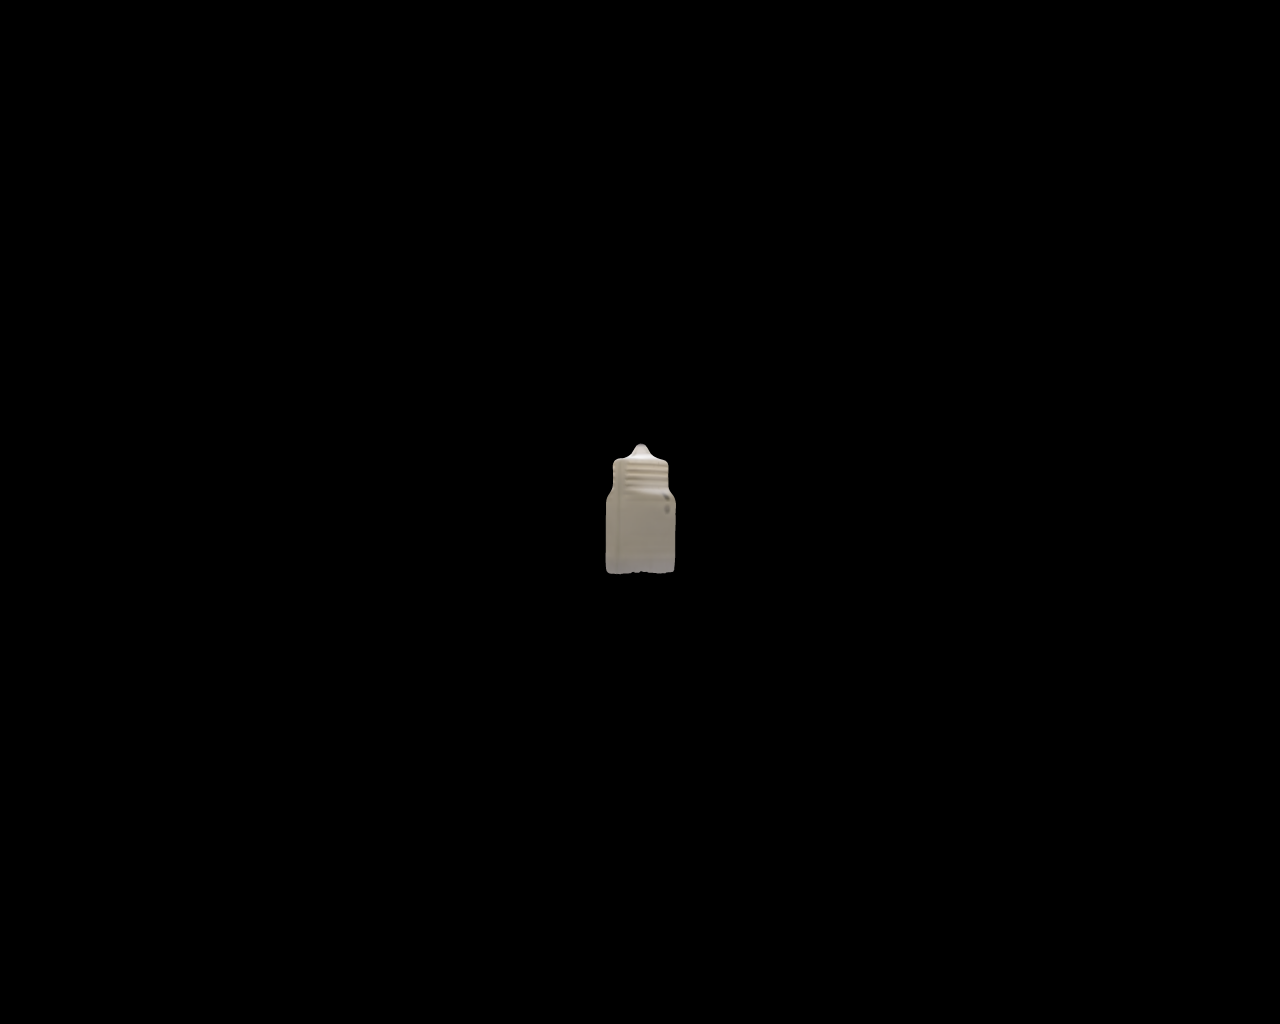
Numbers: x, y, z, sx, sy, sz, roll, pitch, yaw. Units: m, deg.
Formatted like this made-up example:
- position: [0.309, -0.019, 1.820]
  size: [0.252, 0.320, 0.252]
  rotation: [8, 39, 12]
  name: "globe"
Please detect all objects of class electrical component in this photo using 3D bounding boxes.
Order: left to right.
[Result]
- position: [0.001, -0.003, 0.650]
  size: [0.043, 0.081, 0.043]
  rotation: [0, 0, 0]
  name: "electrical component"
